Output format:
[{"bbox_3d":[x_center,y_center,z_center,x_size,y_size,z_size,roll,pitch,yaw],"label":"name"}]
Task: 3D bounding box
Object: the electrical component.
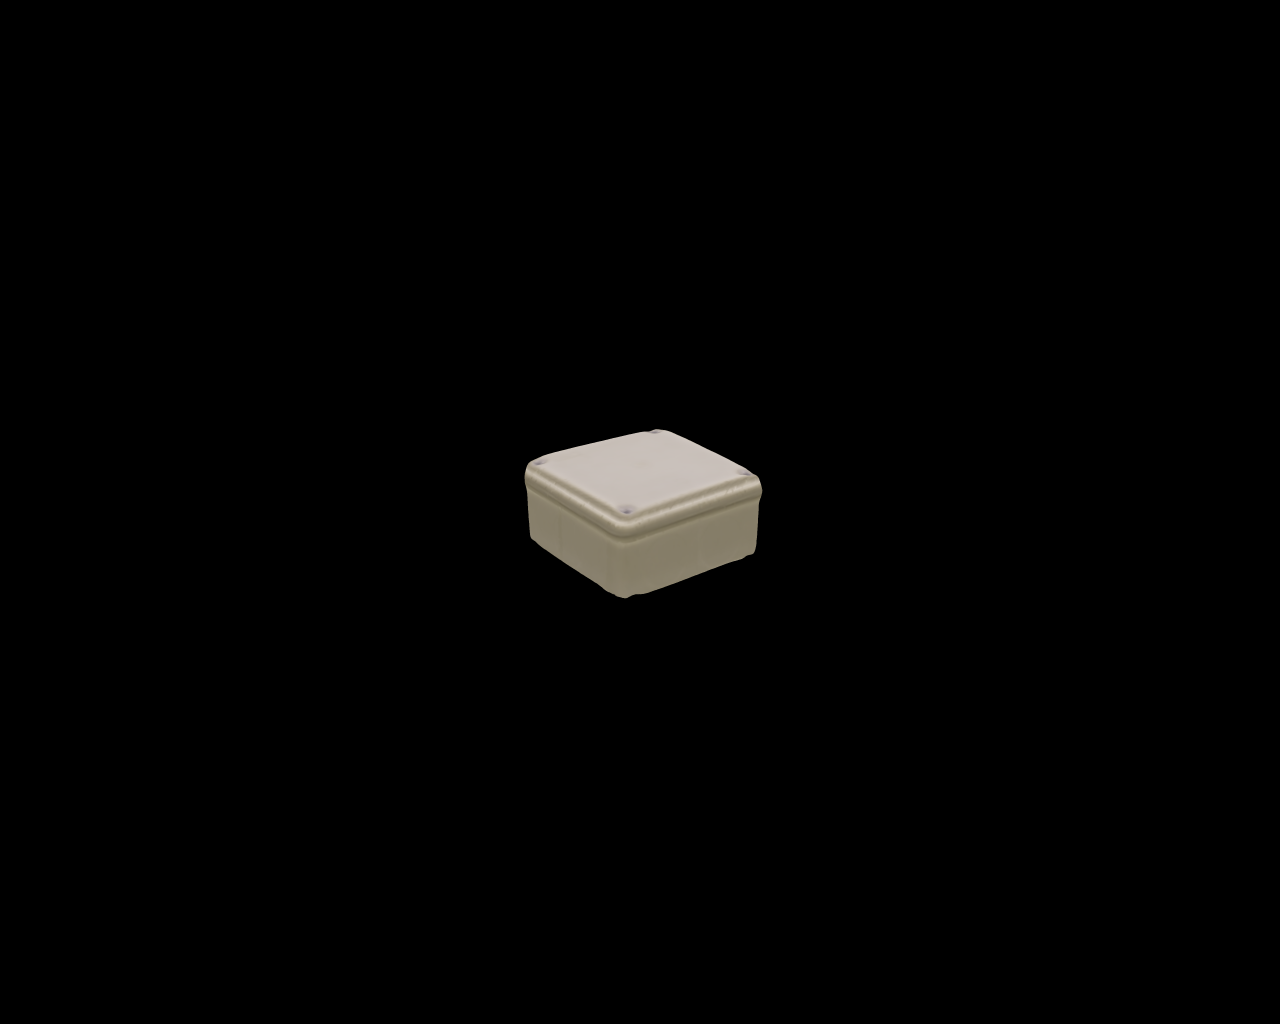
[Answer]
[{"bbox_3d":[0.001,-0.003,0.650,0.109,0.056,0.109,-17,29,-32],"label":"electrical component"}]
